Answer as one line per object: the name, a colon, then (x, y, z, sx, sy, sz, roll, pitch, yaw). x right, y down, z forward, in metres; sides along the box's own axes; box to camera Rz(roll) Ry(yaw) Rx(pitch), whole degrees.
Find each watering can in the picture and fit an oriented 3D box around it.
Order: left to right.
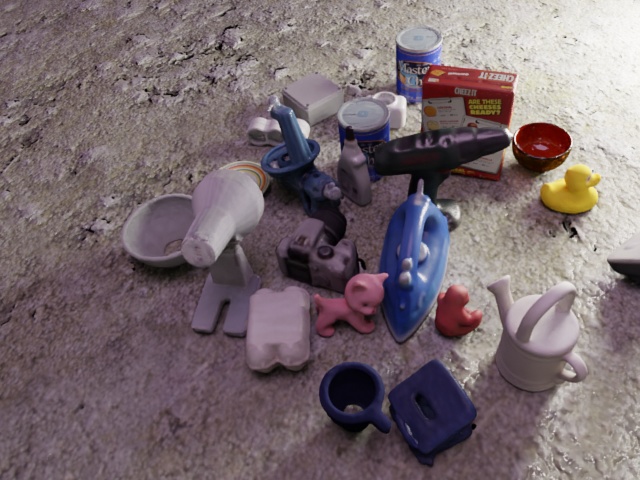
watering can: (0.306, 0.124, 0.815, 0.172, 0.194, 0.101, 27, 58, 27)

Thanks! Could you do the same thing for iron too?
iron: (0.153, 0.027, 0.952, 0.118, 0.142, 0.258, 6, 51, 13)

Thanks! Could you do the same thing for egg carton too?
egg carton: (-0.068, 0.143, 0.931, 0.107, 0.069, 0.150, -5, 49, 3)

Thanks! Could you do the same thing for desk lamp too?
desk lamp: (-0.161, 0.019, 0.954, 0.117, 0.214, 0.203, 3, 50, 10)

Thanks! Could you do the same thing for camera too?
camera: (0.009, 0.004, 1.018, 0.142, 0.101, 0.137, 16, 54, 20)

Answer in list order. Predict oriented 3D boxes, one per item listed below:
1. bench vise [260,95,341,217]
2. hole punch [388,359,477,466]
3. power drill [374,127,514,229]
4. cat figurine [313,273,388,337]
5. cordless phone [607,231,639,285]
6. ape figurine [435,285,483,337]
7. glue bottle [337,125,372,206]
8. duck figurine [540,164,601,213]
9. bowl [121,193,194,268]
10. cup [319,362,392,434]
bench vise: (-0.029, -0.162, 1.085, 0.206, 0.220, 0.122, 24, 57, 25)
hole punch: (0.155, 0.241, 0.804, 0.101, 0.091, 0.108, -24, 51, -13)
power drill: (0.212, -0.113, 1.019, 0.229, 0.209, 0.075, -1, 50, 7)
cat figurine: (0.050, 0.096, 0.923, 0.127, 0.118, 0.067, -7, 49, 2)
cordless phone: (0.551, -0.021, 0.911, 0.148, 0.185, 0.094, -34, 53, -20)
ape figurine: (0.216, 0.106, 0.909, 0.076, 0.092, 0.077, -28, 52, -16)
glue bottle: (0.063, -0.147, 1.091, 0.037, 0.173, 0.078, -35, 54, -20)
duck figurine: (0.465, -0.102, 1.057, 0.104, 0.086, 0.077, 1, 50, 9)
bowl: (-0.281, -0.005, 1.082, 0.167, 0.075, 0.167, -4, 50, 5)
cup: (0.057, 0.242, 0.814, 0.092, 0.095, 0.117, -38, 55, -22)
